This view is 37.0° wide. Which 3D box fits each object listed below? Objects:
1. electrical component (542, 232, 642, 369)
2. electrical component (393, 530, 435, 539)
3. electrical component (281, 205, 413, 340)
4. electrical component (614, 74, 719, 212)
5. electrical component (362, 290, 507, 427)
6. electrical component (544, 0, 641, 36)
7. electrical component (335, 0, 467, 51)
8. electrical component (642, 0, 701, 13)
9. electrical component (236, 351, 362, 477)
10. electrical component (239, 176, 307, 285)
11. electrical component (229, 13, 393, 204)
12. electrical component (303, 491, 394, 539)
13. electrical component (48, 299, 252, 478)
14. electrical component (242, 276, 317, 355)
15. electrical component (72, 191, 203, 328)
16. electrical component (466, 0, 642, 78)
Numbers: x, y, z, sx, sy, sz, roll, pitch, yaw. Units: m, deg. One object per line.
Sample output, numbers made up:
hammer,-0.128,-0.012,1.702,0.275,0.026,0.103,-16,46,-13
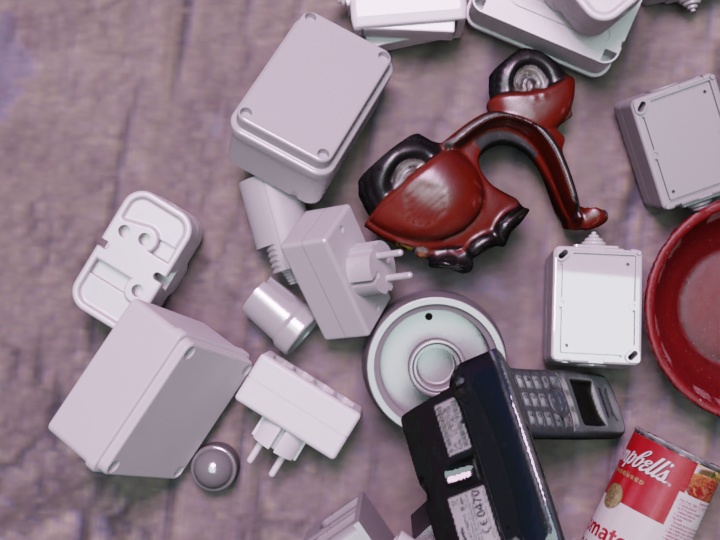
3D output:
electrical component,0.165,0.022,0.771,0.062,0.061,0.096,3,81,2
electrical component,0.047,0.193,0.693,0.062,0.043,0.043,36,90,3
electrical component,0.000,0.000,0.750,0.076,0.047,0.083,-8,121,30
electrical component,0.229,-0.085,0.771,0.062,0.061,0.096,-19,97,1
electrical component,0.054,0.068,0.770,0.108,0.060,0.108,0,89,2
electrical component,0.145,-0.206,0.714,0.054,0.059,0.095,-40,89,1
electrical component,0.027,-0.192,0.775,0.096,0.062,0.061,-4,89,2
electrical component,0.232,-0.234,0.770,0.062,0.061,0.096,-11,89,1
electrical component,-0.053,0.112,0.779,0.083,0.047,0.075,32,90,2
electrical component,-0.057,-0.029,0.784,0.043,0.043,0.081,-16,88,1
electrical component,-0.035,-0.115,0.756,0.078,0.057,0.113,28,63,2
electrical component,0.029,0.257,0.745,0.060,0.105,0.186,-35,88,1
electrical component,-0.142,0.085,0.748,0.056,0.109,0.108,34,90,23
electrical component,-0.058,0.032,0.785,0.046,0.040,0.040,40,90,7
electrical component,-0.158,-0.006,0.779,0.054,0.059,0.095,31,90,2
electrical component,0.141,-0.195,0.774,0.113,0.057,0.078,23,90,2
